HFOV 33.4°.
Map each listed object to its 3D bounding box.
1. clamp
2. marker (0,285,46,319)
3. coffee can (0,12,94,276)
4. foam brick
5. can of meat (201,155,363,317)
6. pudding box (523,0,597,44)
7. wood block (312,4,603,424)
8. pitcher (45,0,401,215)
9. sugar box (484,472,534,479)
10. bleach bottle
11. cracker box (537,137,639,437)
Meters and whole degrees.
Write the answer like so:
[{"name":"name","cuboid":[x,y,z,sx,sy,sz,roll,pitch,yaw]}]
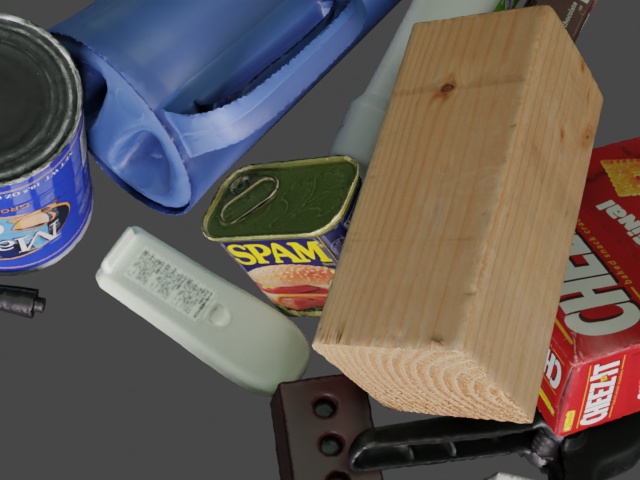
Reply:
[{"name":"clamp","cuboid":[0.123,0.112,0.620,0.164,0.036,0.209,31,44,12]},{"name":"marker","cuboid":[-0.225,0.028,0.639,0.121,0.020,0.020,11,68,-5]},{"name":"coffee can","cuboid":[-0.184,-0.049,0.609,0.102,0.140,0.103,3,69,-8]},{"name":"foam brick","cuboid":[0.003,0.123,0.623,0.053,0.051,0.078,-7,71,-12]},{"name":"can of meat","cuboid":[-0.004,0.001,0.628,0.102,0.084,0.057,-3,50,37]},{"name":"pudding box","cuboid":[0.148,-0.136,0.723,0.039,0.090,0.113,30,67,1]},{"name":"wood block","cuboid":[0.081,-0.015,0.582,0.091,0.090,0.206,0,60,36]},{"name":"pitcher","cuboid":[-0.041,-0.135,0.667,0.149,0.145,0.242,42,66,10]},{"name":"sugar box","cuboid":[0.128,0.230,0.608,0.093,0.048,0.176,14,64,-4]},{"name":"bleach bottle","cuboid":[0.071,-0.117,0.709,0.068,0.102,0.250,28,74,9]},{"name":"cracker box","cuboid":[0.203,0.011,0.653,0.213,0.072,0.164,-14,44,-14]}]
